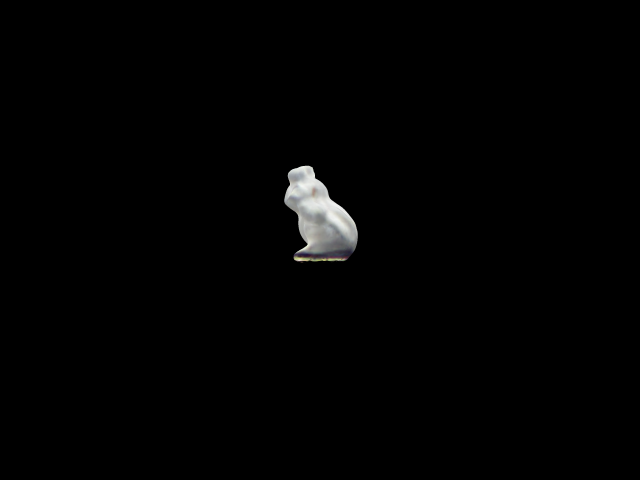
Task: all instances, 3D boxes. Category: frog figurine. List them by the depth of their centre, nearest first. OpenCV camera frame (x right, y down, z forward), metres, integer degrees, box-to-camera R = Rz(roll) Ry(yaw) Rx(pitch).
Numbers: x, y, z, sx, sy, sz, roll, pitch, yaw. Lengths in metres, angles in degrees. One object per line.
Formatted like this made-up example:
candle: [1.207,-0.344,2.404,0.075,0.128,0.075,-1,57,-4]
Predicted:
frog figurine: [0.003,-0.043,0.850,0.122,0.160,0.137,-3,-6,26]
